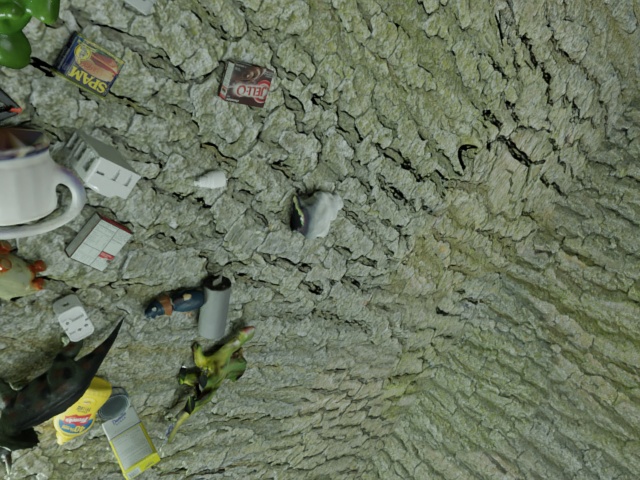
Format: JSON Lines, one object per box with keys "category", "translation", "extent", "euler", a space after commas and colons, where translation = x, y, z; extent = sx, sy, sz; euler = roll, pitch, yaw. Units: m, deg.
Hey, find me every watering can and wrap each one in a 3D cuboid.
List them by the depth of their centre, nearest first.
{"category": "watering can", "translation": [-0.602, -0.091, 0.905], "extent": [0.349, 0.106, 0.219], "euler": [-9, 126, -29]}

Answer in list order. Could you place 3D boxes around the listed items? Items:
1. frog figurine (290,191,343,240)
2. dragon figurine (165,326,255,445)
{"category": "frog figurine", "translation": [0.004, -0.074, 1.470], "extent": [0.160, 0.123, 0.136], "euler": [-10, 106, -24]}
{"category": "dragon figurine", "translation": [-0.309, 0.423, 1.556], "extent": [0.242, 0.124, 0.406], "euler": [6, 115, -54]}
